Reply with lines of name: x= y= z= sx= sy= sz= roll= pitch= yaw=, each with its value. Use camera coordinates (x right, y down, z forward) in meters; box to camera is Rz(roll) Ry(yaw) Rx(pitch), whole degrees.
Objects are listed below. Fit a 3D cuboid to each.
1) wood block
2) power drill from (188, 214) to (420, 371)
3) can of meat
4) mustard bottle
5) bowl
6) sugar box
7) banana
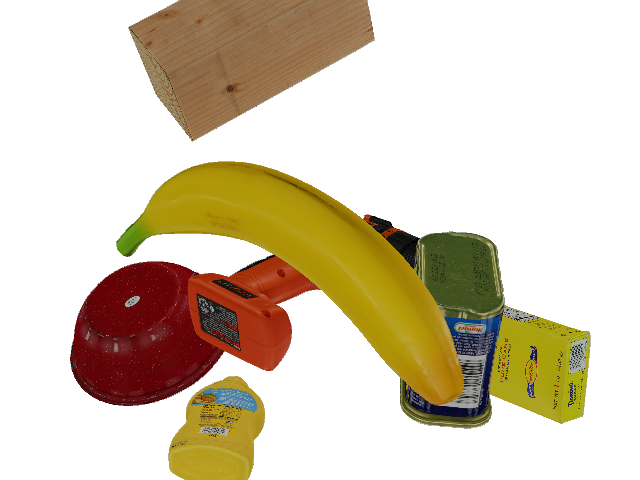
wood block: x=-0.062 y=-0.196 z=1.016 sx=0.206 sy=0.090 sz=0.091 roll=-30 pitch=-38 yaw=-11
power drill: x=0.002 y=0.037 z=0.864 sx=0.187 sy=0.057 sz=0.185 roll=-26 pitch=31 yaw=-39
can of meat: x=0.082 y=0.053 z=0.671 sx=0.057 sy=0.084 sz=0.102 roll=5 pitch=29 yaw=1
mustard bottle: x=-0.118 y=0.219 z=1.294 sx=0.096 sy=0.058 sz=0.191 roll=4 pitch=23 yaw=5
bowl: x=-0.164 y=0.071 z=0.981 sx=0.162 sy=0.162 sz=0.055 roll=0 pitch=-43 yaw=19
sugar box: x=0.201 y=0.121 z=1.138 sx=0.048 sy=0.093 sz=0.177 roll=-9 pitch=17 yaw=-42
banana: x=-0.011 y=0.007 z=0.504 sx=0.198 sy=0.070 sz=0.037 roll=24 pitch=23 yaw=28
